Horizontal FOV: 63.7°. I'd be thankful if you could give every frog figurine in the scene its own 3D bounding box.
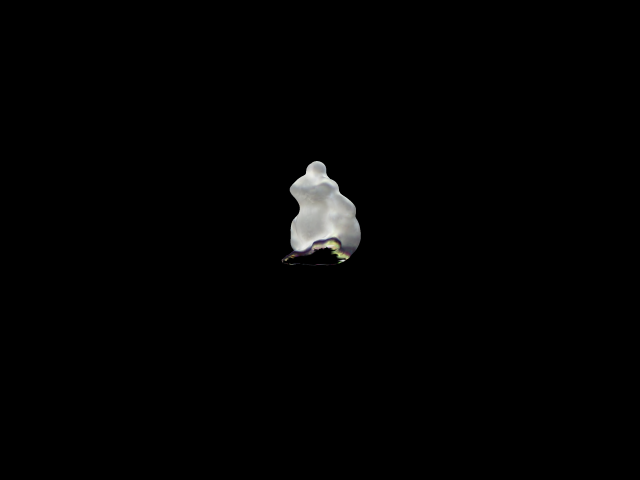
[{"bbox_3d":[0.003,-0.043,0.850,0.122,0.162,0.135,12,-26,-25],"label":"frog figurine"}]
